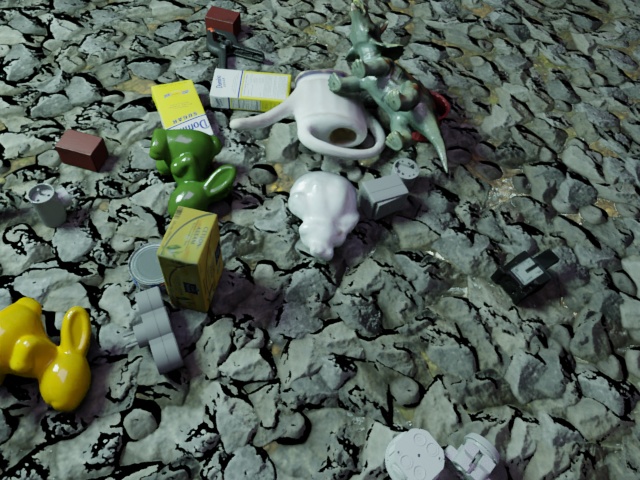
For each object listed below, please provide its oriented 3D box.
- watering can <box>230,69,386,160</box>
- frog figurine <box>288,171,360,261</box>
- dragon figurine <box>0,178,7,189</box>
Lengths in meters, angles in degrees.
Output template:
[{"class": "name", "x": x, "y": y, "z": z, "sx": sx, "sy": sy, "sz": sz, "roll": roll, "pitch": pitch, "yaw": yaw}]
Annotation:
[{"class": "watering can", "x": -0.016, "y": -0.275, "z": 1.097, "sx": 0.347, "sy": 0.102, "sz": 0.229, "roll": 9, "pitch": 55, "yaw": -20}, {"class": "frog figurine", "x": 0.003, "y": -0.048, "z": 0.955, "sx": 0.137, "sy": 0.120, "sz": 0.163, "roll": 27, "pitch": 43, "yaw": -12}, {"class": "dragon figurine", "x": -0.783, "y": -0.090, "z": 0.899, "sx": 0.413, "sy": 0.119, "sz": 0.247, "roll": -23, "pitch": 54, "yaw": -22}]
